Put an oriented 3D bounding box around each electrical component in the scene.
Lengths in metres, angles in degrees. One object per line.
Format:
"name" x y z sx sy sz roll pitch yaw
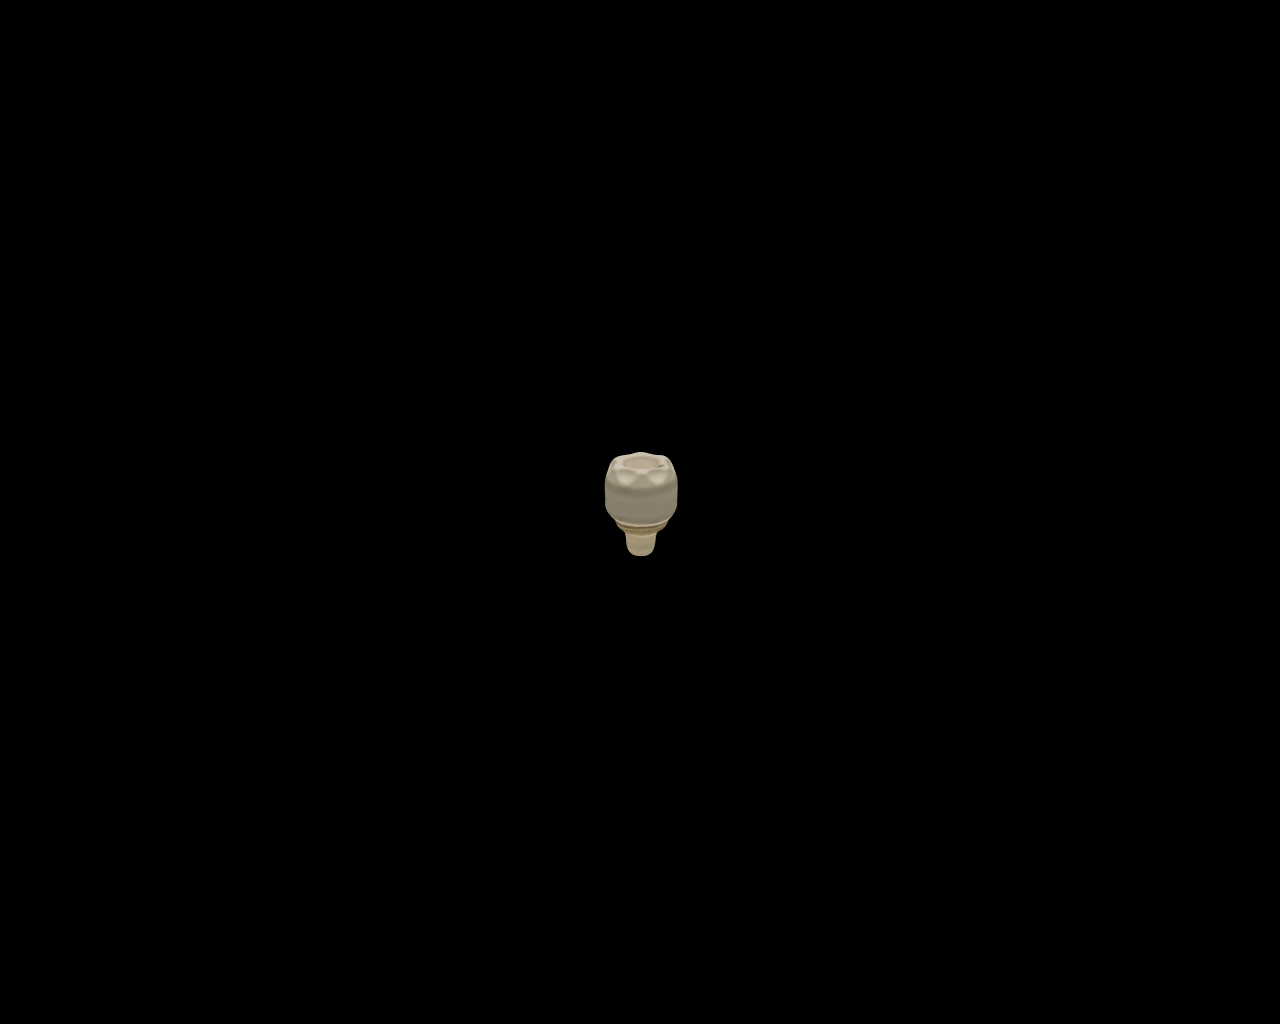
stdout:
"electrical component" 0.001 -0.003 0.650 0.043 0.062 0.043 0 22 0
